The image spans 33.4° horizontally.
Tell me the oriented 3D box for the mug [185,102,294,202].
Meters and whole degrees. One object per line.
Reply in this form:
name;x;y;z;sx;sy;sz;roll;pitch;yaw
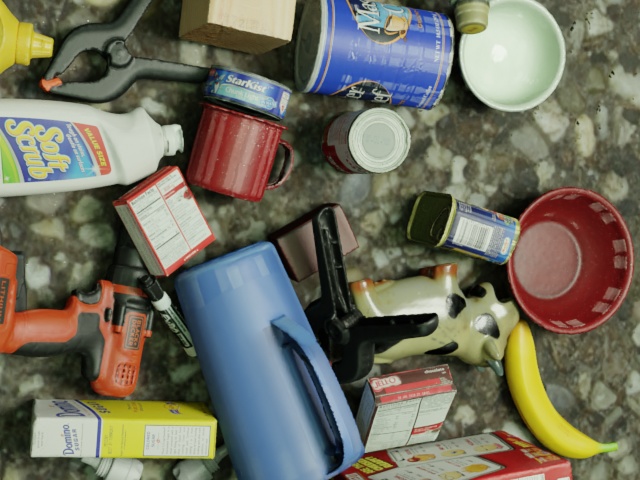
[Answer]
mug;-0.078;-0.085;1.082;0.117;0.093;0.081;13;95;-38

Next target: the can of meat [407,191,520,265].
can of meat;0.152;-0.011;1.134;0.083;0.102;0.057;18;90;-17

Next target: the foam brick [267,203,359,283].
foam brick;-0.007;0.001;1.119;0.078;0.053;0.051;-30;100;-10

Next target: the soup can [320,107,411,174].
soup can;0.046;-0.102;1.100;0.068;0.102;0.068;-1;94;-15

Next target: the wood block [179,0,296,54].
wood block;-0.073;-0.298;1.049;0.090;0.091;0.206;8;86;-25

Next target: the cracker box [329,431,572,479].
cracker box;0.132;0.263;1.114;0.213;0.164;0.072;-8;94;-14

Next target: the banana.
banana;0.254;0.181;1.205;0.069;0.037;0.197;-40;103;-8

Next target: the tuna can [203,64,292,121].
tuna can;-0.073;-0.147;1.075;0.086;0.086;0.034;17;91;-15

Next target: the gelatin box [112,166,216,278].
gelatin box;-0.154;-0.019;1.059;0.073;0.030;0.089;-41;113;-38

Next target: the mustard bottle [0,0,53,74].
mustard bottle;-0.352;-0.197;1.014;0.191;0.058;0.096;6;89;-15

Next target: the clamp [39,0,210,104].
clamp;-0.193;-0.179;1.068;0.171;0.039;0.120;-36;98;-11

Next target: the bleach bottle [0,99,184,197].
bleach bottle;-0.260;-0.097;1.043;0.250;0.068;0.102;-6;102;-16

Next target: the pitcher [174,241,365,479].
pitcher;-0.050;0.127;1.064;0.149;0.145;0.243;-20;92;11

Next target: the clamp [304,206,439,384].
clamp;0.034;0.087;1.069;0.036;0.210;0.165;-27;57;-37

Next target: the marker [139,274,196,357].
marker;-0.150;0.076;1.073;0.020;0.020;0.121;-36;135;-10

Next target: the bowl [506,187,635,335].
bowl;0.266;0.023;1.184;0.162;0.055;0.162;0;90;-19

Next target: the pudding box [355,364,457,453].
pudding box;0.088;0.179;1.128;0.090;0.113;0.039;-7;52;-13

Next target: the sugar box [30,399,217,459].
sugar box;-0.197;0.187;1.062;0.176;0.093;0.048;6;91;-15

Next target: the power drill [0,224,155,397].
power drill;-0.243;0.053;1.028;0.187;0.057;0.184;13;81;-39

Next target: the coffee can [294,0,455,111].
coffee can;0.053;-0.193;1.095;0.140;0.103;0.103;7;92;-15
